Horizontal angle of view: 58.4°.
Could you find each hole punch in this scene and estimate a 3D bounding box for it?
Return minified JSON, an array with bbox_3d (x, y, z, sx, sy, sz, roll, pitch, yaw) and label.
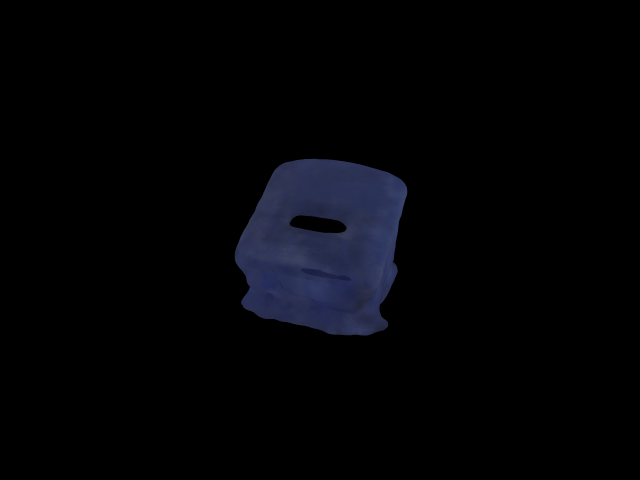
[{"bbox_3d":[0.004,0.001,0.400,0.108,0.091,0.101,9,30,17],"label":"hole punch"}]
